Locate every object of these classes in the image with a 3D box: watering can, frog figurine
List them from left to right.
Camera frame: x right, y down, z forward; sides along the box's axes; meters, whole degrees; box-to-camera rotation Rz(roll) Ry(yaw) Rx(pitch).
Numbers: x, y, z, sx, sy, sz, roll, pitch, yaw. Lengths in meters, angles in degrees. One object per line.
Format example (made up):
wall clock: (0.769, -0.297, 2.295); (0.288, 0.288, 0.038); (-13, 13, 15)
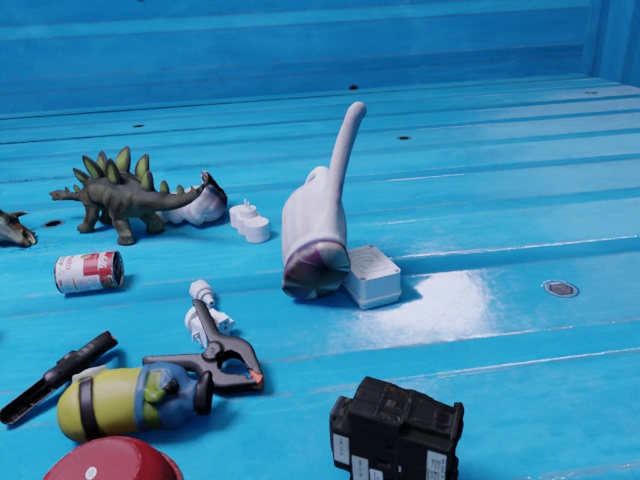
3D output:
frog figurine: (-0.299, -0.077, 1.200); (0.159, 0.120, 0.140); (-41, 39, 3)
watering can: (0.003, -0.043, 0.861); (0.104, 0.340, 0.230); (11, 47, -19)
